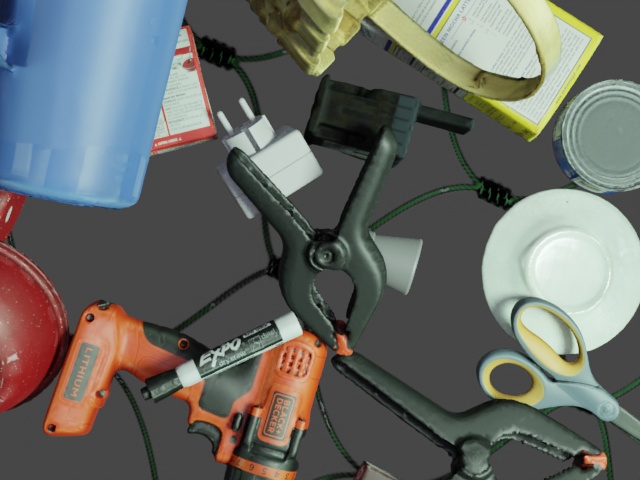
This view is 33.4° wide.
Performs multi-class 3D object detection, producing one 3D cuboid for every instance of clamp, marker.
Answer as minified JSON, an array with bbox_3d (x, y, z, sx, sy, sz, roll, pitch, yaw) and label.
[{"bbox_3d":[0.104,0.173,0.780,0.210,0.036,0.164,8,68,-5],"label":"clamp"},{"bbox_3d":[-0.005,0.001,0.770,0.120,0.039,0.171,3,108,10],"label":"clamp"},{"bbox_3d":[-0.070,0.084,0.758,0.121,0.020,0.020,-25,90,-8],"label":"marker"}]

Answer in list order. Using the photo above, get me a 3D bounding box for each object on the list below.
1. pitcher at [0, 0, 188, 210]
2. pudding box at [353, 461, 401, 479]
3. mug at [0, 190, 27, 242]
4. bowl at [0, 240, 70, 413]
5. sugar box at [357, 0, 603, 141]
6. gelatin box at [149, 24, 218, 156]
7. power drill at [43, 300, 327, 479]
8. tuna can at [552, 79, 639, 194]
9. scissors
[{"bbox_3d":[-0.158,-0.148,0.692,0.149,0.145,0.243,11,94,-9],"label":"pitcher"},{"bbox_3d":[0.062,0.232,0.803,0.113,0.039,0.090,28,86,-2],"label":"pudding box"},{"bbox_3d":[-0.255,-0.047,0.772,0.081,0.093,0.117,24,80,-7],"label":"mug"},{"bbox_3d":[-0.261,0.073,0.748,0.162,0.055,0.162,0,118,-1],"label":"bowl"},{"bbox_3d":[0.114,-0.161,0.814,0.176,0.048,0.093,33,87,2],"label":"sugar box"},{"bbox_3d":[-0.123,-0.112,0.808,0.073,0.030,0.089,-14,89,-2],"label":"gelatin box"},{"bbox_3d":[-0.103,0.134,0.790,0.187,0.057,0.184,18,84,-5],"label":"power drill"},{"bbox_3d":[0.224,-0.079,0.822,0.086,0.034,0.086,0,88,-3],"label":"tuna can"},{"bbox_3d":[0.199,0.134,0.823,0.096,0.016,0.201,-36,99,9],"label":"scissors"}]
